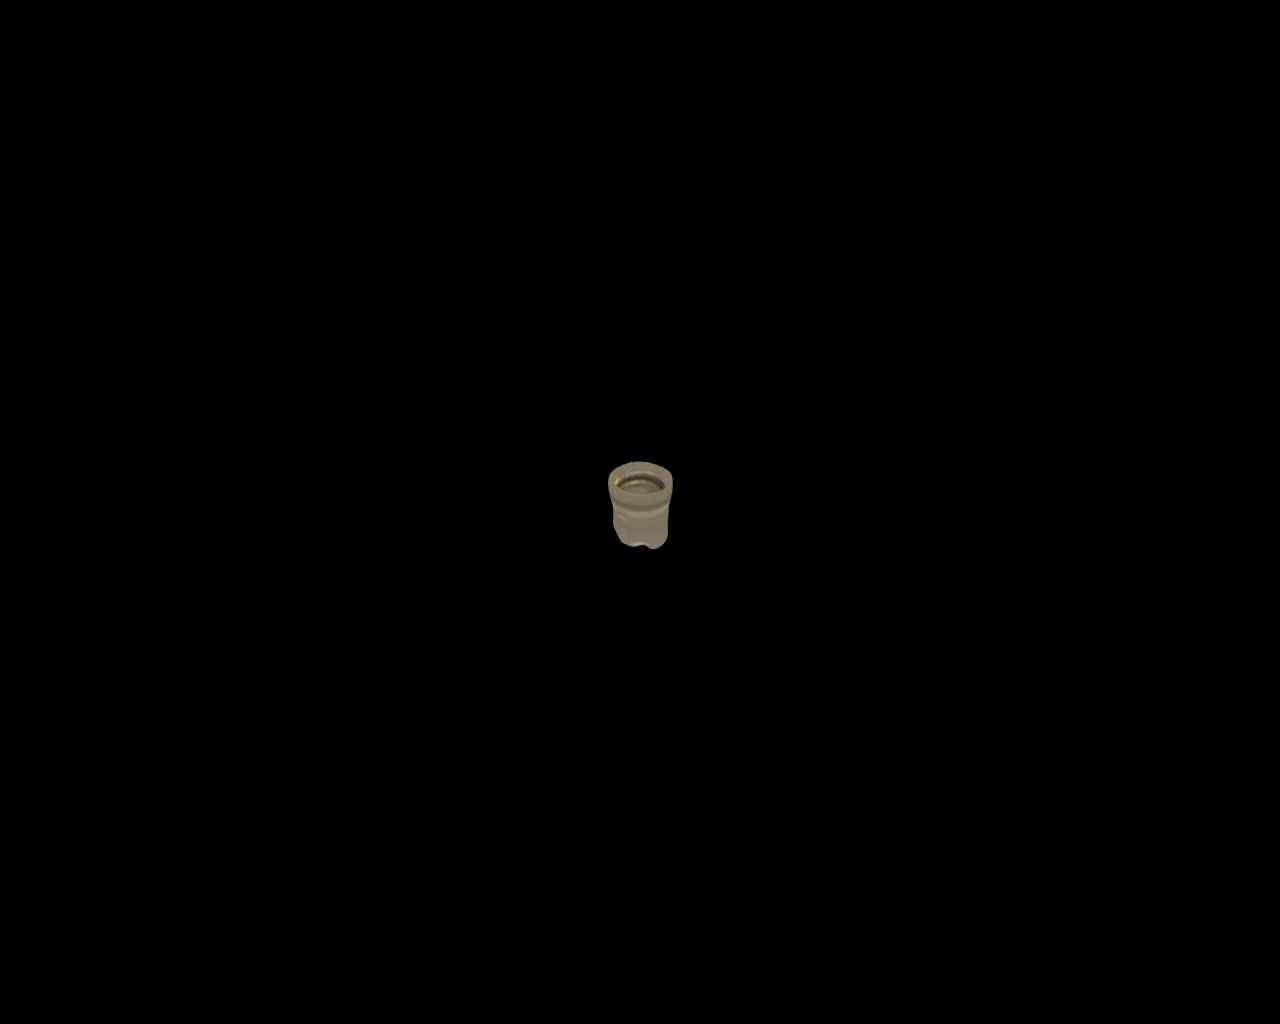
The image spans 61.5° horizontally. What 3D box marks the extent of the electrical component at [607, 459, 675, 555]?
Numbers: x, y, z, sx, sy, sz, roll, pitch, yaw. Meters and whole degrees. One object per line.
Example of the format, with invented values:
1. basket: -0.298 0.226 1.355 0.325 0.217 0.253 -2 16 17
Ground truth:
1. electrical component: 0.001 -0.003 0.650 0.040 0.046 0.040 0 34 0
